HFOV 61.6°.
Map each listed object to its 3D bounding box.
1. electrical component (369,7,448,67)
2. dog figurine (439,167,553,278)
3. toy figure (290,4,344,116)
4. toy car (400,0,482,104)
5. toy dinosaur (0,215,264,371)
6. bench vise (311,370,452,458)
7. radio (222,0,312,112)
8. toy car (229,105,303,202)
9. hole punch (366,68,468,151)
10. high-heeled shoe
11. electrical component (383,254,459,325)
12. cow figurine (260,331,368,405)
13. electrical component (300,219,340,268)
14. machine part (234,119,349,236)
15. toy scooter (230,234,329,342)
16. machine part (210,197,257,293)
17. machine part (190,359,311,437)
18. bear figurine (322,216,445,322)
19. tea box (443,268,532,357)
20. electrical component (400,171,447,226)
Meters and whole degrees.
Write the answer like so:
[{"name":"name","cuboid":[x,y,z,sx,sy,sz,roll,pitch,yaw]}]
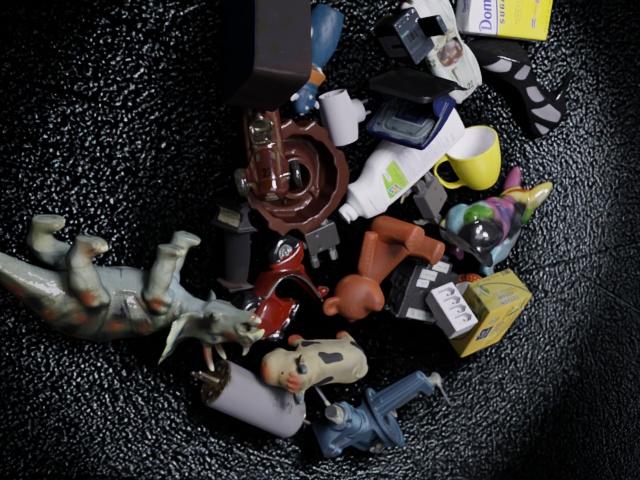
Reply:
[{"name":"electrical component","cuboid":[0.136,-0.304,0.808,0.048,0.119,0.074,-45,123,-8]},{"name":"dog figurine","cuboid":[0.328,-0.052,0.986,0.219,0.109,0.191,-50,143,-9]},{"name":"toy figure","cuboid":[-0.011,-0.259,0.784,0.064,0.058,0.154,16,103,-23]},{"name":"toy car","cuboid":[0.197,-0.315,0.871,0.073,0.056,0.201,-43,120,-9]},{"name":"toy dinosaur","cuboid":[-0.282,0.077,0.723,0.405,0.131,0.192,9,101,-23]},{"name":"bench vise","cuboid":[0.109,0.304,0.975,0.241,0.129,0.223,-35,128,7]},{"name":"radio","cuboid":[-0.069,-0.282,0.664,0.073,0.131,0.229,6,77,-26]},{"name":"toy car","cuboid":[-0.079,-0.150,0.733,0.089,0.053,0.202,-8,77,2]},{"name":"hole punch","cuboid":[0.140,-0.205,0.826,0.116,0.142,0.092,-37,138,-40]},{"name":"high-heeled shoe","cuboid":[0.343,-0.268,0.972,0.249,0.086,0.145,11,132,-12]},{"name":"electrical component","cuboid":[0.190,0.083,0.994,0.115,0.058,0.134,17,97,-32]},{"name":"cow figurine","cuboid":[-0.009,0.210,0.893,0.195,0.127,0.085,3,102,-30]},{"name":"electrical component","cuboid":[-0.002,-0.003,0.889,0.063,0.021,0.093,-23,115,-18]},{"name":"machine part","cuboid":[-0.043,-0.096,0.819,0.179,0.056,0.179,-9,110,-26]},{"name":"toy scooter","cuboid":[-0.059,0.091,0.861,0.135,0.075,0.184,33,85,-30]},{"name":"machine part","cuboid":[-0.128,0.007,0.796,0.039,0.084,0.138,-16,111,-48]},{"name":"machine part","cuboid":[-0.107,0.263,0.887,0.243,0.079,0.079,36,88,-30]},{"name":"bear figurine","cuboid":[0.099,0.061,0.901,0.120,0.132,0.195,32,84,-47]},{"name":"tea box","cuboid":[0.305,0.137,0.994,0.098,0.068,0.169,-19,146,-19]},{"name":"electrical component","cuboid":[0.184,-0.073,0.952,0.102,0.045,0.078,50,53,-32]}]
